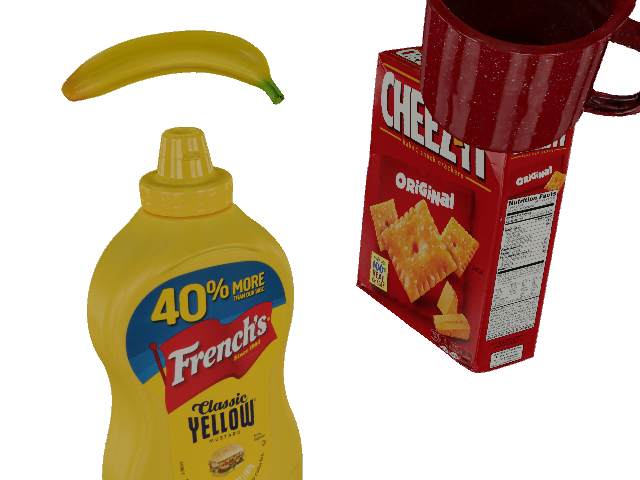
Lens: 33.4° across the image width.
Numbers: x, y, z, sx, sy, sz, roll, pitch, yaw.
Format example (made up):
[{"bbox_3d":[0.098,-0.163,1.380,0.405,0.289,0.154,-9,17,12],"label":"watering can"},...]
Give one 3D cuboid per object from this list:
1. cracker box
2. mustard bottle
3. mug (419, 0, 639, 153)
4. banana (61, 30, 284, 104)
[{"bbox_3d":[0.105,-0.027,0.839,0.072,0.214,0.164,-14,32,-30],"label":"cracker box"},{"bbox_3d":[-0.057,0.043,0.492,0.096,0.192,0.058,-12,21,-28],"label":"mustard bottle"},{"bbox_3d":[0.099,-0.089,0.481,0.117,0.093,0.081,21,-29,12],"label":"mug"},{"bbox_3d":[-0.132,-0.158,0.963,0.197,0.069,0.037,-1,-33,-4],"label":"banana"}]
